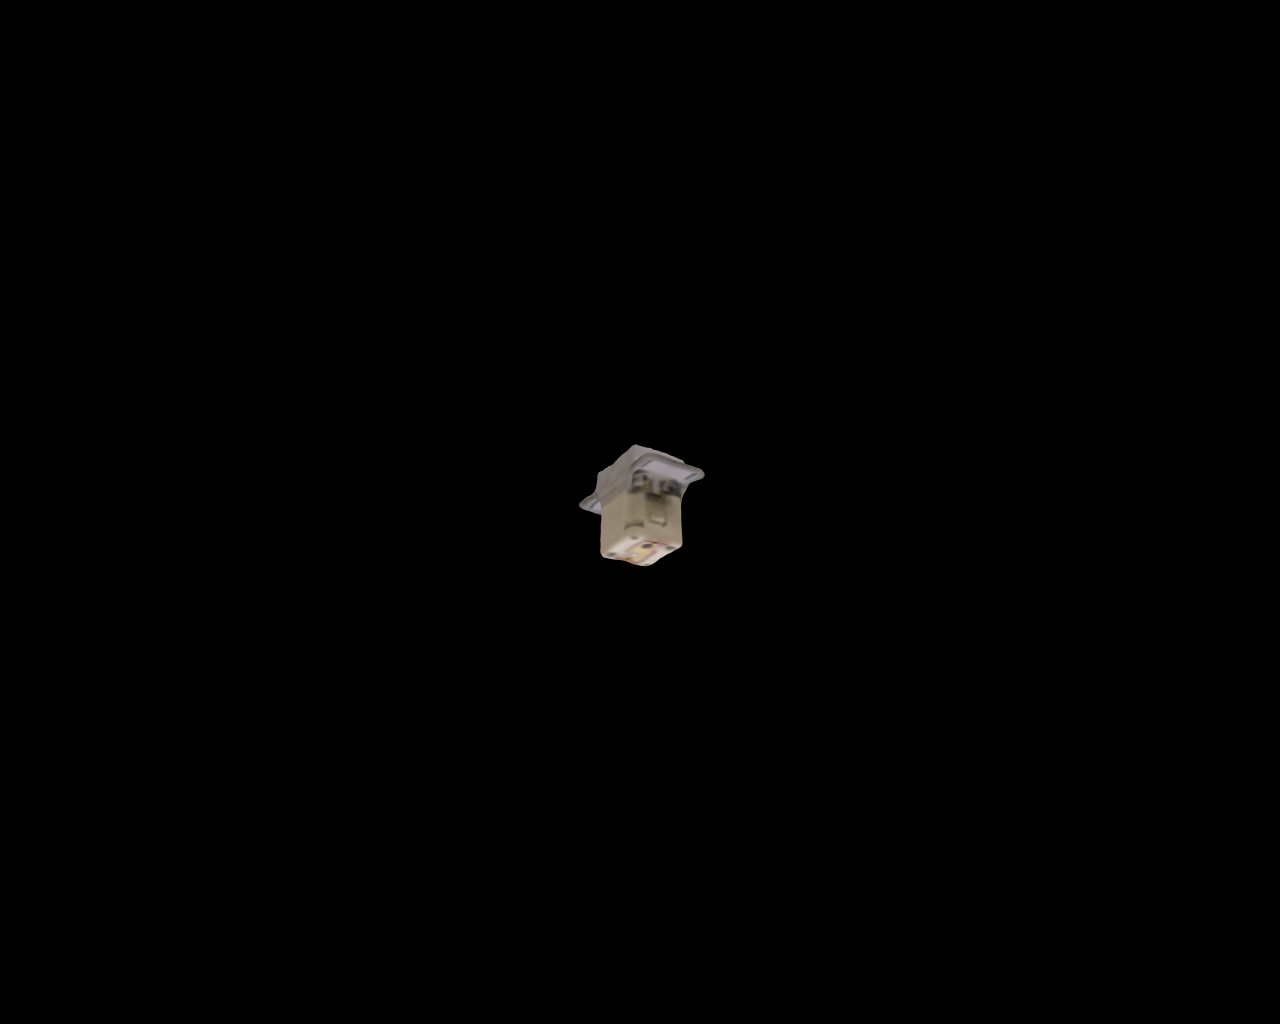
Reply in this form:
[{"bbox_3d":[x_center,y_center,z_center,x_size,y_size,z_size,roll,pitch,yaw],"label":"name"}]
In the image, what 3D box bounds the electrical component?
[{"bbox_3d":[0.001,-0.003,0.650,0.042,0.064,0.081,16,-31,-28],"label":"electrical component"}]
